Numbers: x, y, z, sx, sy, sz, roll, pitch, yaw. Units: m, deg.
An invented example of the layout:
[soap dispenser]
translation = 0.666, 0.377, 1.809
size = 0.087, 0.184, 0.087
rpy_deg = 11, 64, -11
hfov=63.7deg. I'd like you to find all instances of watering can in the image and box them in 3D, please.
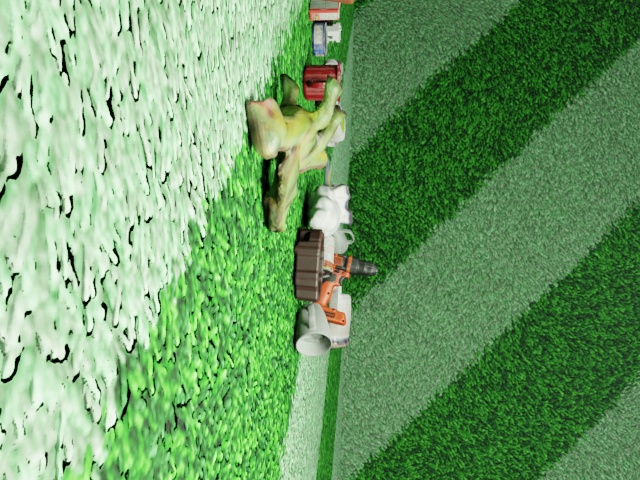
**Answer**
[watering can]
translation = 0.042, 0.222, 1.572
size = 0.346, 0.104, 0.225
rpy_deg = 40, 53, -83

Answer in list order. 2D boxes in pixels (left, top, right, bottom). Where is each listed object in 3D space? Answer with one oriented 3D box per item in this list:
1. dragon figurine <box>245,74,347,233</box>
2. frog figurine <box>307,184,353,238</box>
[dragon figurine]
translation = -0.046, -0.126, 0.860
size = 0.403, 0.122, 0.246
rpy_deg = 72, 38, -68
[frog figurine]
translation = 0.004, -0.063, 1.261
size = 0.162, 0.123, 0.134
rpy_deg = -36, 145, -50
